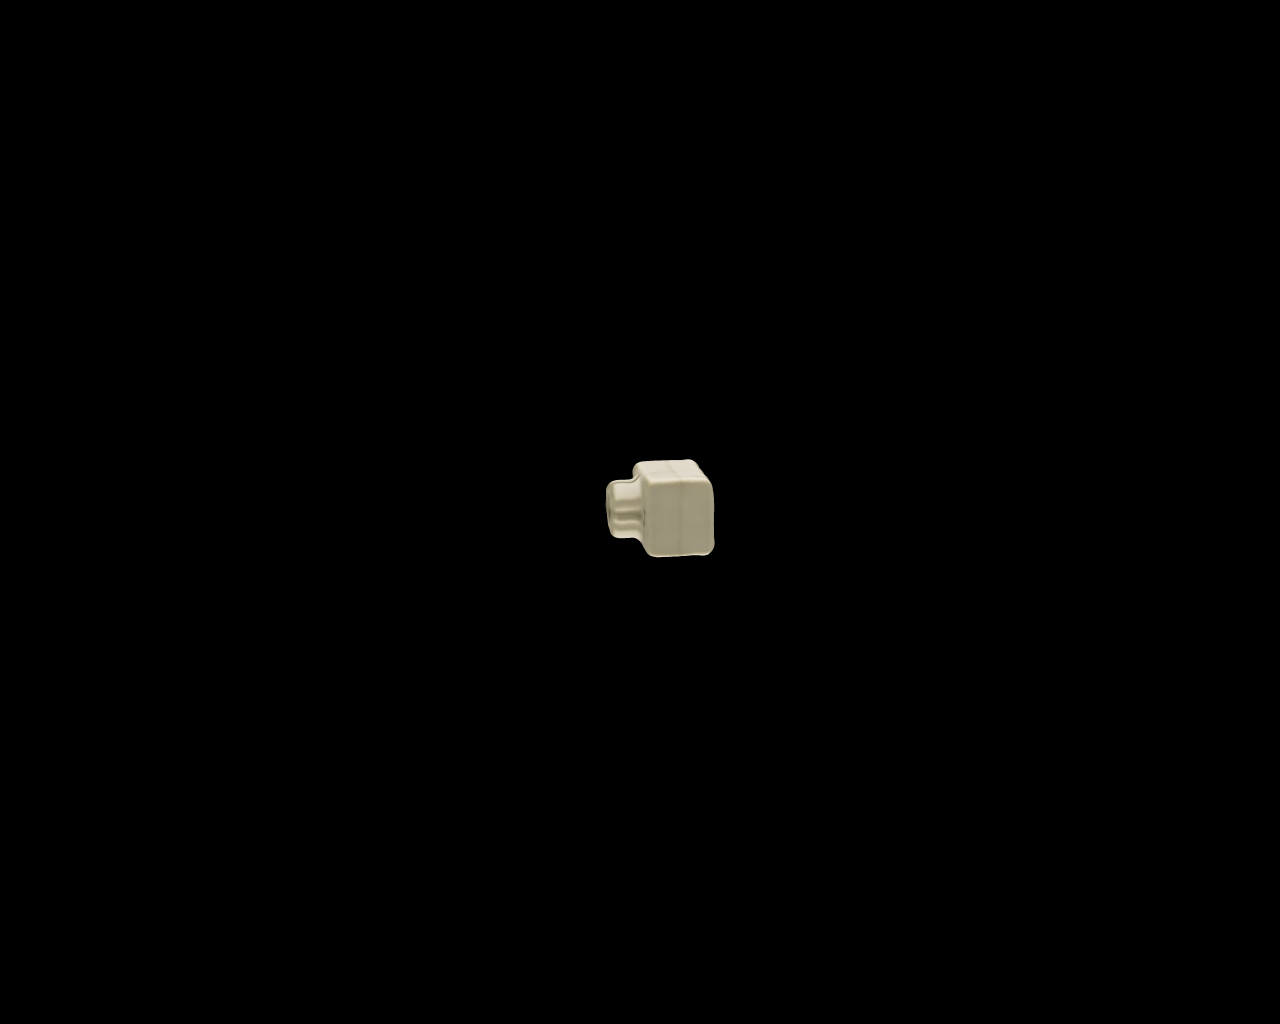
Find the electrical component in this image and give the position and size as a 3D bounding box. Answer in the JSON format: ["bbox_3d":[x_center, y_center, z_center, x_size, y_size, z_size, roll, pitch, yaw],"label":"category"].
[{"bbox_3d":[0.001,-0.003,0.650,0.077,0.047,0.066,-2,14,-7],"label":"electrical component"}]
